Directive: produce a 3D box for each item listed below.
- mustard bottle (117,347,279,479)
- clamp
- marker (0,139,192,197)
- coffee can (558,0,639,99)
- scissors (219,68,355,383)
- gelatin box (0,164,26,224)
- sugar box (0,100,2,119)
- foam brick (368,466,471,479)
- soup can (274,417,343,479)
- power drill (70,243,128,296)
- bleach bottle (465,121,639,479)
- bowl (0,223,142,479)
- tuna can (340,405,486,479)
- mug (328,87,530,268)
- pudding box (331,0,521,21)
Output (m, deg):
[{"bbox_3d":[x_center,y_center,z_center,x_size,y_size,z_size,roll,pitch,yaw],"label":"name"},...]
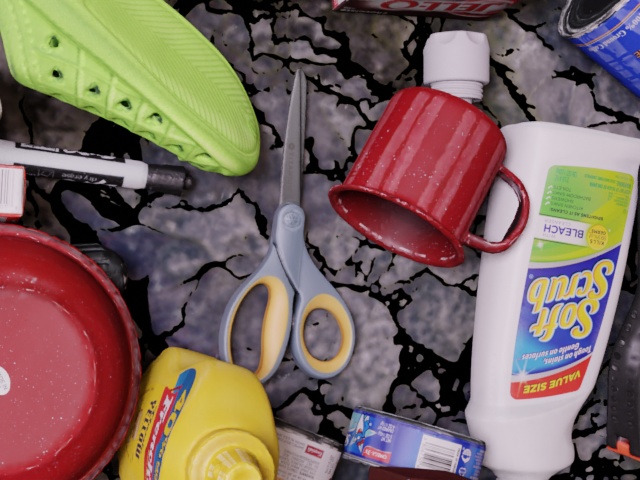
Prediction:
[{"bbox_3d":[-0.063,0.110,0.561,0.058,0.192,0.096,19,82,-17],"label":"mustard bottle"},{"bbox_3d":[0.241,0.046,0.729,0.164,0.036,0.210,-1,103,-49],"label":"clamp"},{"bbox_3d":[-0.135,-0.042,0.633,0.121,0.020,0.020,8,86,-18],"label":"marker"},{"bbox_3d":[0.247,-0.136,0.718,0.140,0.103,0.102,35,78,-14],"label":"coffee can"},{"bbox_3d":[-0.004,0.001,0.677,0.096,0.016,0.202,22,81,-18],"label":"scissors"},{"bbox_3d":[-0.208,-0.027,0.581,0.089,0.073,0.030,3,86,-17],"label":"gelatin box"},{"bbox_3d":[-0.259,-0.063,0.555,0.176,0.093,0.048,-16,94,-19],"label":"sugar box"},{"bbox_3d":[0.054,0.165,0.578,0.051,0.053,0.078,11,82,-18],"label":"foam brick"},{"bbox_3d":[-0.035,0.158,0.635,0.068,0.069,0.102,25,80,-16],"label":"soup can"},{"bbox_3d":[-0.192,0.095,0.593,0.184,0.057,0.187,-6,88,-18],"label":"power drill"},{"bbox_3d":[0.152,0.054,0.704,0.102,0.068,0.251,8,88,-19],"label":"bleach bottle"},{"bbox_3d":[-0.164,0.070,0.544,0.161,0.055,0.162,1,86,-23],"label":"bowl"},{"bbox_3d":[0.058,0.129,0.657,0.086,0.086,0.034,19,81,-17],"label":"tuna can"},{"bbox_3d":[0.075,-0.036,0.662,0.117,0.093,0.081,26,74,9],"label":"mug"},{"bbox_3d":[0.073,-0.167,0.669,0.113,0.090,0.039,2,86,-18],"label":"pudding box"}]
